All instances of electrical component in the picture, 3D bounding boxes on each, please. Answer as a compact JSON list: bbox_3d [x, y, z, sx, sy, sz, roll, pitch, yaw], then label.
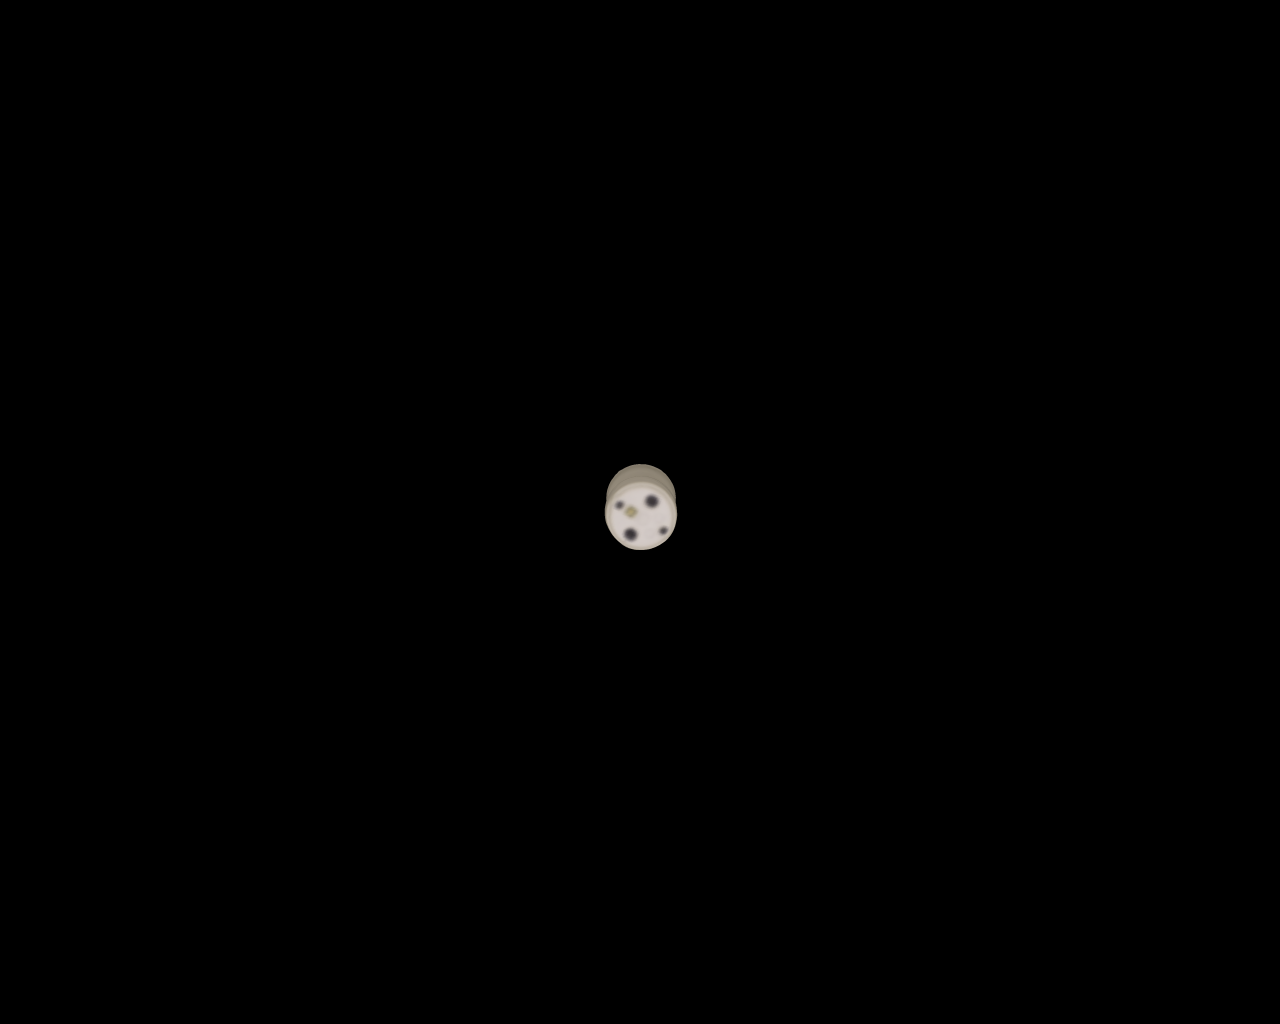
[{"bbox_3d":[0.001,-0.003,0.650,0.045,0.044,0.055,0,13,0],"label":"electrical component"}]
